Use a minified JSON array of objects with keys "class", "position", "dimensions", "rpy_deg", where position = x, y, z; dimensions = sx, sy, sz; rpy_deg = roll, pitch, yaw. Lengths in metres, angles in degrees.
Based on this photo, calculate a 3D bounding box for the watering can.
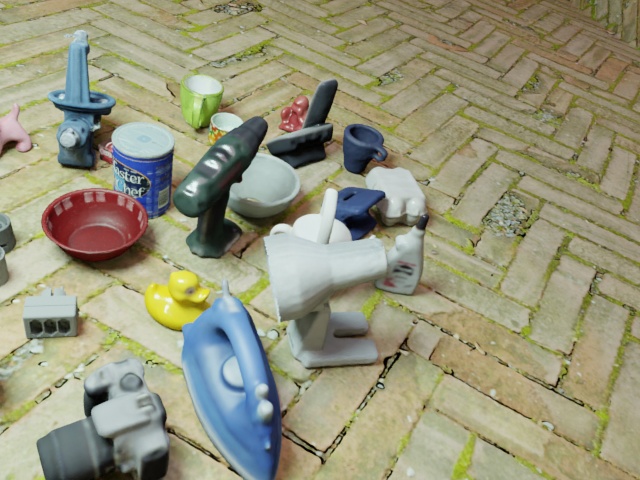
[{"class":"watering can","position":[0.009,0.002,0.944],"dimensions":[0.173,0.194,0.100],"rpy_deg":[0,43,-19]}]

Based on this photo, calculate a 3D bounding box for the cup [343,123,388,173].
[{"class":"cup","position":[0.097,-0.190,1.270],"dimensions":[0.092,0.095,0.117],"rpy_deg":[-25,56,-39]}]

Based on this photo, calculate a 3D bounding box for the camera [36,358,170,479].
[{"class":"camera","position":[-0.259,0.221,0.675],"dimensions":[0.137,0.101,0.142],"rpy_deg":[-14,49,-31]}]

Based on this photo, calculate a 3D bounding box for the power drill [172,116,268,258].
[{"class":"power drill","position":[-0.166,-0.082,0.968],"dimensions":[0.075,0.208,0.230],"rpy_deg":[25,41,10]}]

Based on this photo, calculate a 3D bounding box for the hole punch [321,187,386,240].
[{"class":"hole punch","position":[0.060,-0.065,1.118],"dimensions":[0.101,0.091,0.109],"rpy_deg":[34,43,19]}]

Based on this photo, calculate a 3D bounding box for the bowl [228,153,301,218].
[{"class":"bowl","position":[-0.124,-0.094,1.100],"dimensions":[0.167,0.075,0.167],"rpy_deg":[10,41,-8]}]

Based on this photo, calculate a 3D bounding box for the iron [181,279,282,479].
[{"class":"iron","position":[-0.099,0.179,0.747],"dimensions":[0.119,0.141,0.257],"rpy_deg":[-8,46,-27]}]

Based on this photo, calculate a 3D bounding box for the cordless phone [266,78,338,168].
[{"class":"cordless phone","position":[-0.032,-0.261,1.236],"dimensions":[0.094,0.185,0.148],"rpy_deg":[39,45,24]}]

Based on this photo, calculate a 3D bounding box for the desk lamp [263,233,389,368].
[{"class":"desk lamp","position":[0.005,0.082,0.837],"dimensions":[0.204,0.213,0.117],"rpy_deg":[0,43,-18]}]

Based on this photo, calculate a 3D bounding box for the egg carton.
[{"class":"egg carton","position":[0.157,-0.095,1.202],"dimensions":[0.107,0.069,0.150],"rpy_deg":[-1,43,-20]}]

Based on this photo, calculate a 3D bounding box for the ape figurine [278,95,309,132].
[{"class":"ape figurine","position":[-0.051,-0.297,1.342],"dimensions":[0.076,0.092,0.077],"rpy_deg":[-12,48,-30]}]

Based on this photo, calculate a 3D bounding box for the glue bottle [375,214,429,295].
[{"class":"glue bottle","position":[0.152,0.022,0.987],"dimensions":[0.078,0.173,0.037],"rpy_deg":[9,41,-8]}]

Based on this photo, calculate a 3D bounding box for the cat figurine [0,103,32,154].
[{"class":"cat figurine","position":[-0.594,-0.208,1.032],"dimensions":[0.067,0.118,0.128],"rpy_deg":[32,42,18]}]

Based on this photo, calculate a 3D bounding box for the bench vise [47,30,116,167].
[{"class":"bench vise","position":[-0.437,-0.259,1.066],"dimensions":[0.122,0.220,0.207],"rpy_deg":[-8,46,-27]}]

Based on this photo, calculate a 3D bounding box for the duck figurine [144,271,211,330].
[{"class":"duck figurine","position":[-0.211,0.081,0.862],"dimensions":[0.104,0.086,0.077],"rpy_deg":[19,40,2]}]
